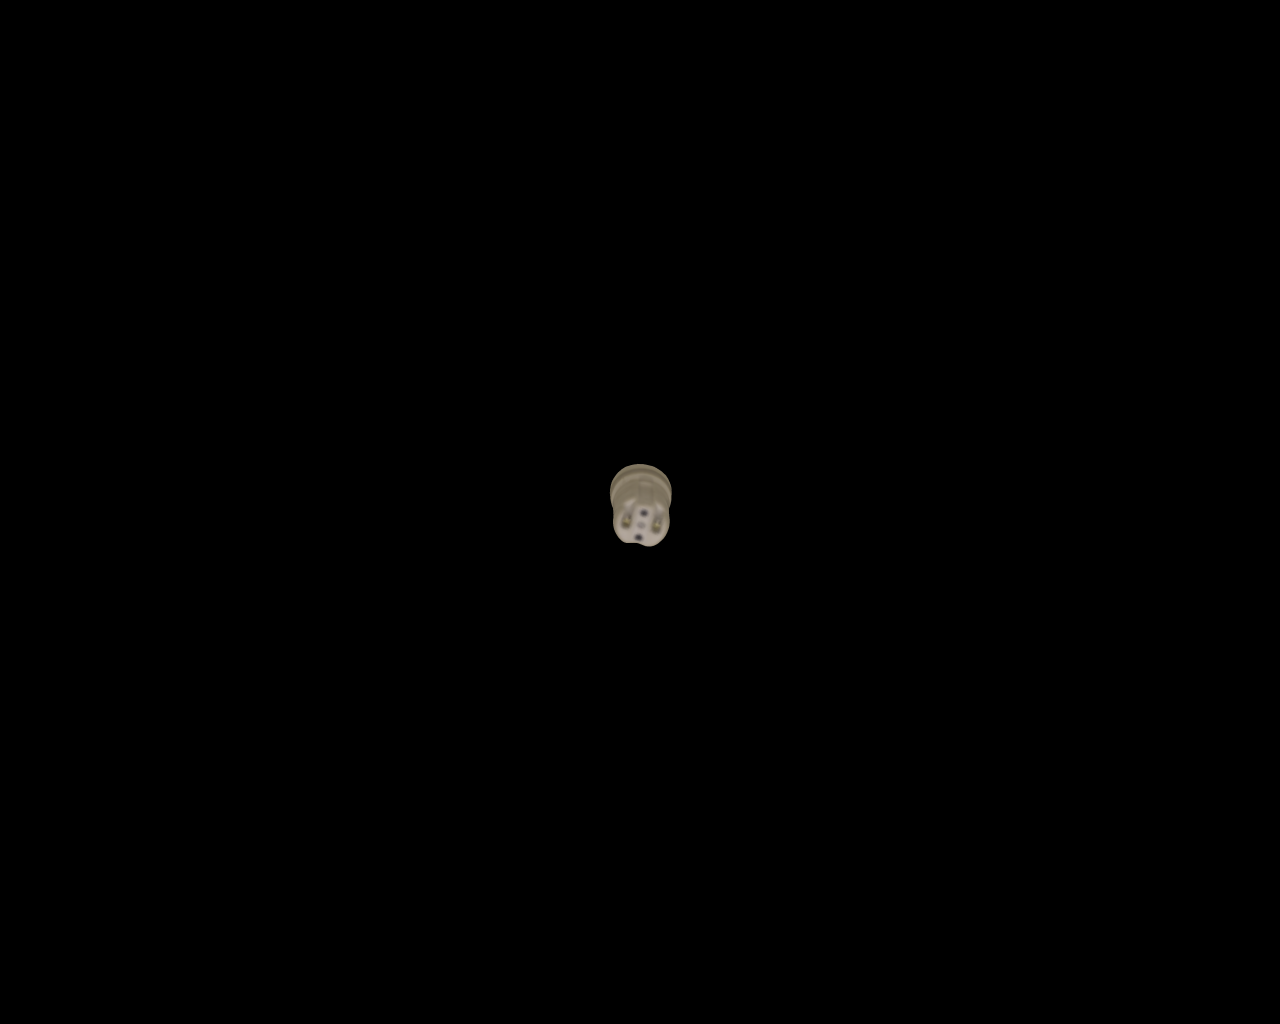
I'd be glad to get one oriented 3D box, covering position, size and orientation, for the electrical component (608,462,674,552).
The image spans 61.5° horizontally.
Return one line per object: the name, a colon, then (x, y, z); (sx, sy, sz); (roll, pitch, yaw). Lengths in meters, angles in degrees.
electrical component: (0.001, -0.003, 0.650); (0.040, 0.040, 0.046); (0, 30, 0)
